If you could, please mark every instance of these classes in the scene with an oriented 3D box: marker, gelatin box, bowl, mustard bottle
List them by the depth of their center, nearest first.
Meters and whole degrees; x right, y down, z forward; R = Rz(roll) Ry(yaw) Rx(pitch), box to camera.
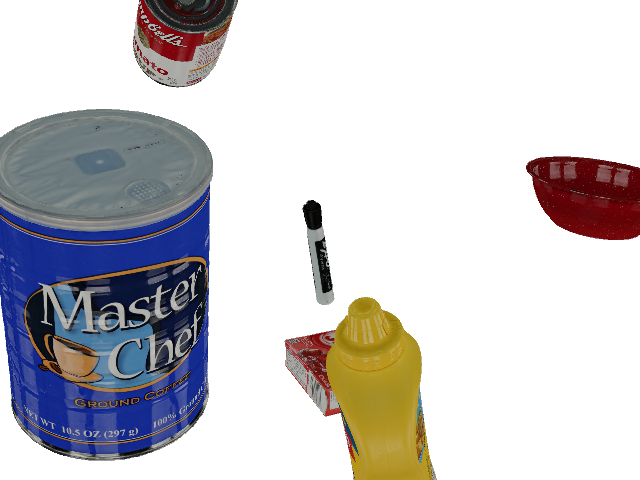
[{"bbox_3d":[0.039,0.110,0.670,0.058,0.191,0.096,-7,40,4],"label":"mustard bottle"},{"bbox_3d":[0.019,0.106,0.894,0.073,0.030,0.089,-10,26,-21],"label":"gelatin box"},{"bbox_3d":[-0.002,0.012,1.101,0.020,0.121,0.020,-6,32,4],"label":"marker"},{"bbox_3d":[0.291,-0.041,1.113,0.162,0.055,0.162,5,19,-2],"label":"bowl"}]

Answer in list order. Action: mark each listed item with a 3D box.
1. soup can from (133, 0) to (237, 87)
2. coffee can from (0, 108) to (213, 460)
[{"bbox_3d":[-0.101,-0.162,0.784,0.068,0.068,0.102,0,-15,-14],"label":"soup can"},{"bbox_3d":[-0.105,0.021,0.522,0.103,0.140,0.103,3,33,-2],"label":"coffee can"}]
